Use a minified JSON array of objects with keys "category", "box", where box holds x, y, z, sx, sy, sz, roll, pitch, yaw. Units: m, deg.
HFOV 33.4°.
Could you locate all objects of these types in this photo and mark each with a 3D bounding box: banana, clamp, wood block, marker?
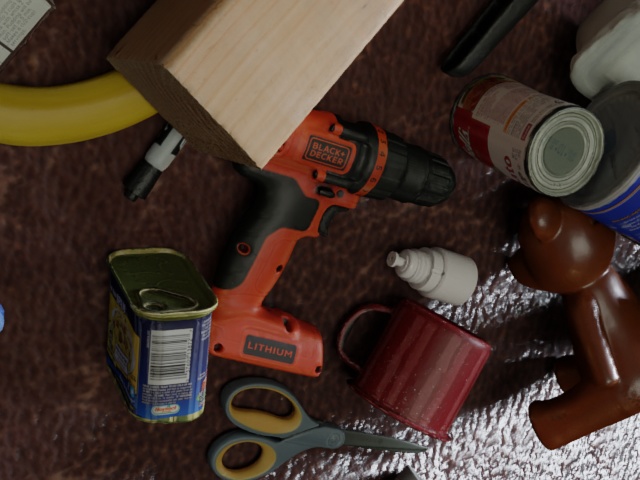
[{"category":"banana","box":[-0.153,-0.095,0.668,0.197,0.037,0.070,-8,113,-23]},{"category":"clamp","box":[0.166,-0.208,0.773,0.209,0.036,0.164,-11,115,-21]},{"category":"wood block","box":[-0.020,-0.154,0.654,0.206,0.091,0.090,-51,122,-12]},{"category":"marker","box":[-0.093,-0.076,0.715,0.020,0.020,0.121,35,93,-32]}]

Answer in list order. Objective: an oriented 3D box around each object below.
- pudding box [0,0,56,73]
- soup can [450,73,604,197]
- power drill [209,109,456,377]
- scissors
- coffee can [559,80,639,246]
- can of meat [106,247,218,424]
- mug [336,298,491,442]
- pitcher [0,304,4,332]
[{"category":"pudding box","box":[-0.217,-0.135,0.586,0.113,0.039,0.090,40,94,-28]},{"category":"soup can","box":[0.150,-0.078,0.780,0.068,0.102,0.068,-10,114,-22]},{"category":"power drill","box":[-0.005,0.001,0.768,0.184,0.057,0.188,16,100,-26]},{"category":"scissors","box":[-0.007,0.171,0.859,0.201,0.016,0.096,32,96,-32]},{"category":"coffee can","box":[0.261,-0.041,0.794,0.140,0.103,0.103,27,97,-22]},{"category":"can of meat","box":[-0.110,0.063,0.717,0.057,0.102,0.084,-3,114,-24]},{"category":"mug","box":[0.069,0.092,0.829,0.117,0.093,0.081,29,92,5]},{"category":"pitcher","box":[-0.308,0.071,0.613,0.242,0.145,0.149,-29,157,-16]}]
